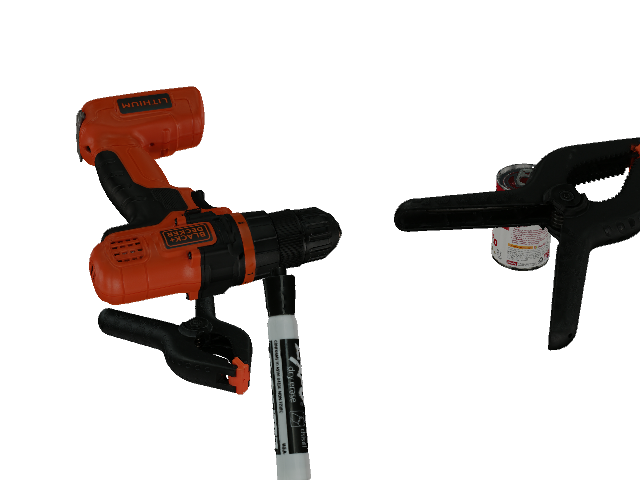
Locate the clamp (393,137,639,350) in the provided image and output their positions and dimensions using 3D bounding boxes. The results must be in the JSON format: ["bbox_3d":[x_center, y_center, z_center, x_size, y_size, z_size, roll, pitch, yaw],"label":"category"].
[{"bbox_3d":[0.183,-0.012,0.788,0.209,0.036,0.165,-26,53,-21],"label":"clamp"}]

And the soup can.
[{"bbox_3d":[0.228,-0.026,1.193,0.068,0.102,0.068,-1,33,1],"label":"soup can"}]

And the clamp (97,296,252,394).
[{"bbox_3d":[-0.111,0.086,0.990,0.172,0.039,0.120,27,43,36],"label":"clamp"}]

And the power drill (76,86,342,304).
[{"bbox_3d":[-0.097,-0.039,0.802,0.184,0.057,0.188,-10,47,-22],"label":"power drill"}]

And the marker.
[{"bbox_3d":[-0.020,0.075,0.606,0.020,0.121,0.020,-5,-10,-1],"label":"marker"}]
